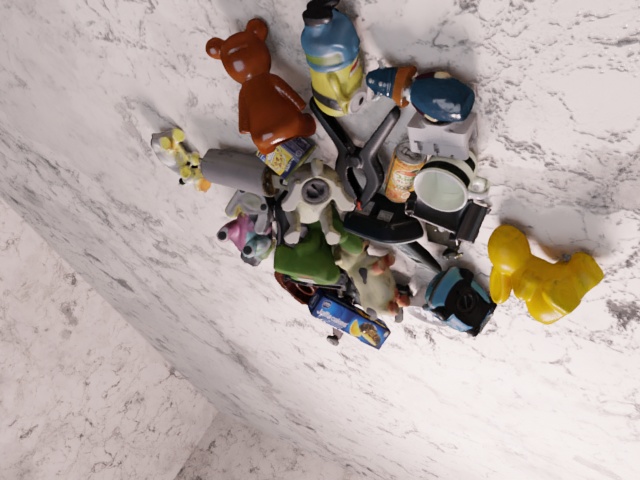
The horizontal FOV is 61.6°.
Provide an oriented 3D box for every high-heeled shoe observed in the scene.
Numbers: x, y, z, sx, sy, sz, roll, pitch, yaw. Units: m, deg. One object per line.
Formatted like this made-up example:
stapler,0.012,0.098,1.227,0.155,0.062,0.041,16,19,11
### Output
high-heeled shoe,-0.052,-0.035,1.211,0.086,0.145,0.248,9,173,11

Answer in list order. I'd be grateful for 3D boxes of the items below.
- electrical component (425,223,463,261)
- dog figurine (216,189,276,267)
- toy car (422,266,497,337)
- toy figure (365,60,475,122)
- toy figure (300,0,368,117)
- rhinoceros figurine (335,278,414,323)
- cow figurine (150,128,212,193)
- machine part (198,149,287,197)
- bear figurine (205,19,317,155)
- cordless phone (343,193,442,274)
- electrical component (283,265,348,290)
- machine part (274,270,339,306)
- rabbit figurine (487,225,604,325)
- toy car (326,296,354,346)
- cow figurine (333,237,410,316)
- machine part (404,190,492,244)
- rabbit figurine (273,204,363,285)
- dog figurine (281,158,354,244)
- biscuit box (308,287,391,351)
electrical component,0.226,-0.010,0.965,0.078,0.045,0.102,18,146,24
dog figurine,-0.144,-0.028,1.259,0.109,0.191,0.219,23,-177,13
toy car,0.267,0.116,1.066,0.161,0.109,0.103,36,175,-26
toy figure,0.137,-0.208,0.755,0.155,0.064,0.057,26,-174,24
toy figure,0.018,-0.260,0.777,0.089,0.082,0.180,34,162,37
rhinoceros figurine,0.121,0.126,1.236,0.191,0.073,0.112,8,142,38
cow figurine,-0.326,-0.178,1.246,0.098,0.068,0.167,8,138,47
machine part,-0.164,-0.143,1.127,0.244,0.079,0.079,17,146,30
bear figurine,-0.098,-0.249,0.894,0.195,0.120,0.132,65,-171,-2
cordless phone,0.146,-0.003,1.014,0.184,0.088,0.147,39,169,-36
electrical component,-0.003,0.078,1.216,0.115,0.058,0.134,8,178,-32
machine part,-0.033,0.108,1.381,0.179,0.056,0.179,26,149,17
rabbit figurine,0.348,0.048,0.891,0.173,0.122,0.162,45,161,9
toy car,0.052,0.206,1.405,0.053,0.089,0.202,26,151,13
cow figurine,0.097,0.070,1.141,0.127,0.085,0.194,-18,98,38
machine part,0.207,-0.042,0.887,0.139,0.039,0.084,20,112,-9
rabbit figurine,-0.002,-0.003,1.081,0.159,0.170,0.121,4,165,36
dog figurine,-0.019,-0.102,0.983,0.121,0.191,0.172,10,124,-16
biscuit box,0.069,0.187,1.277,0.202,0.059,0.063,29,-169,-18
